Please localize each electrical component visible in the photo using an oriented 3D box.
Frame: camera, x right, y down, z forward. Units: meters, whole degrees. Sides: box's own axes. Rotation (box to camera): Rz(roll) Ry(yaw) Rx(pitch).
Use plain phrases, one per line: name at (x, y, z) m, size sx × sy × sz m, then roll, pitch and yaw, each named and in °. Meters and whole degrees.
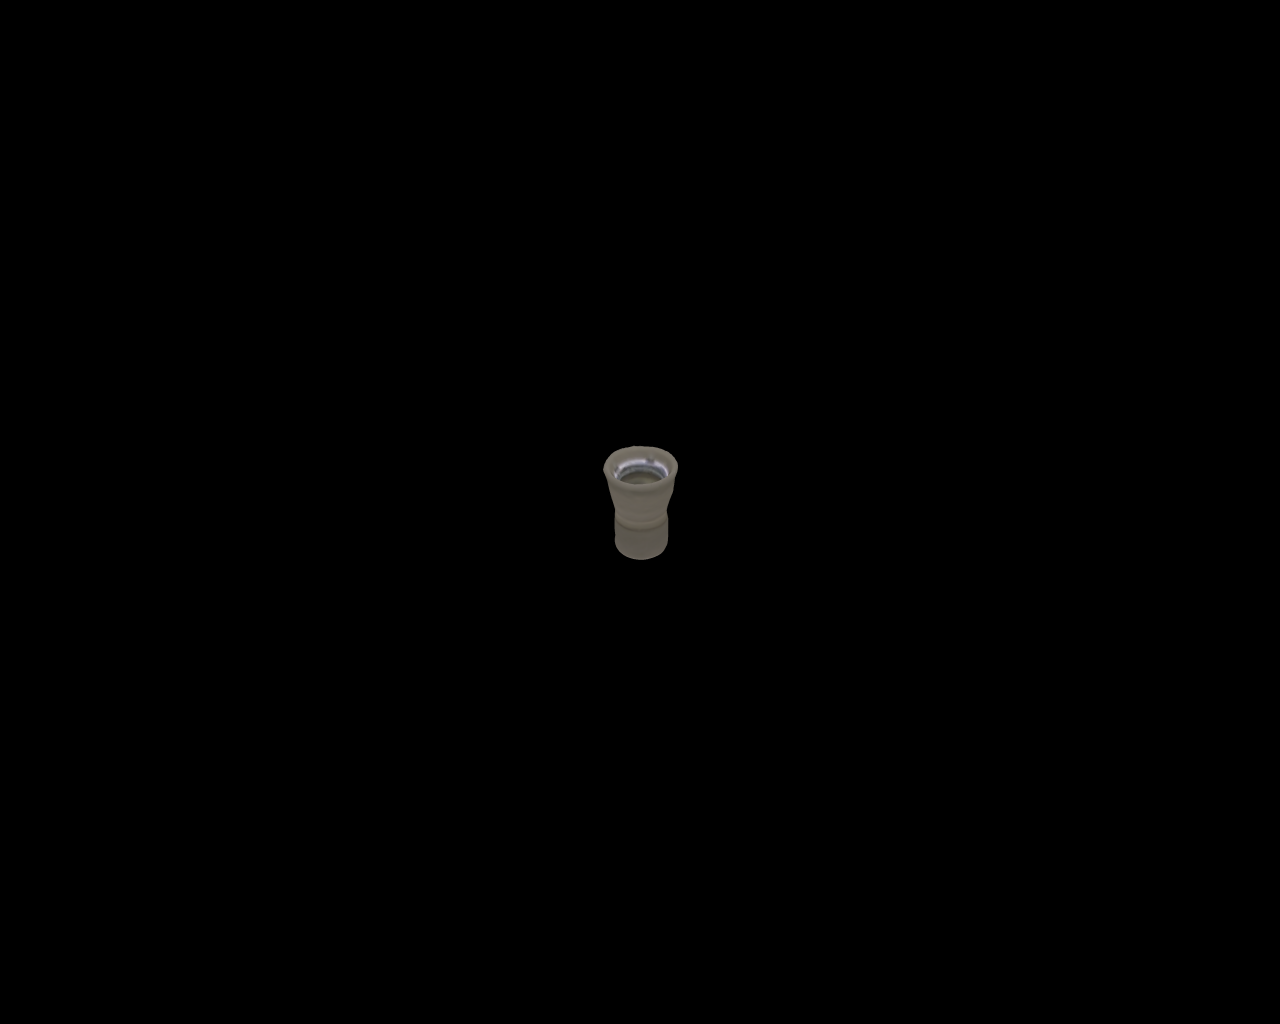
electrical component at (0.001, -0.003, 0.650) m, size 0.044 × 0.065 × 0.044 m, roll 0°, pitch 37°, yaw 0°
